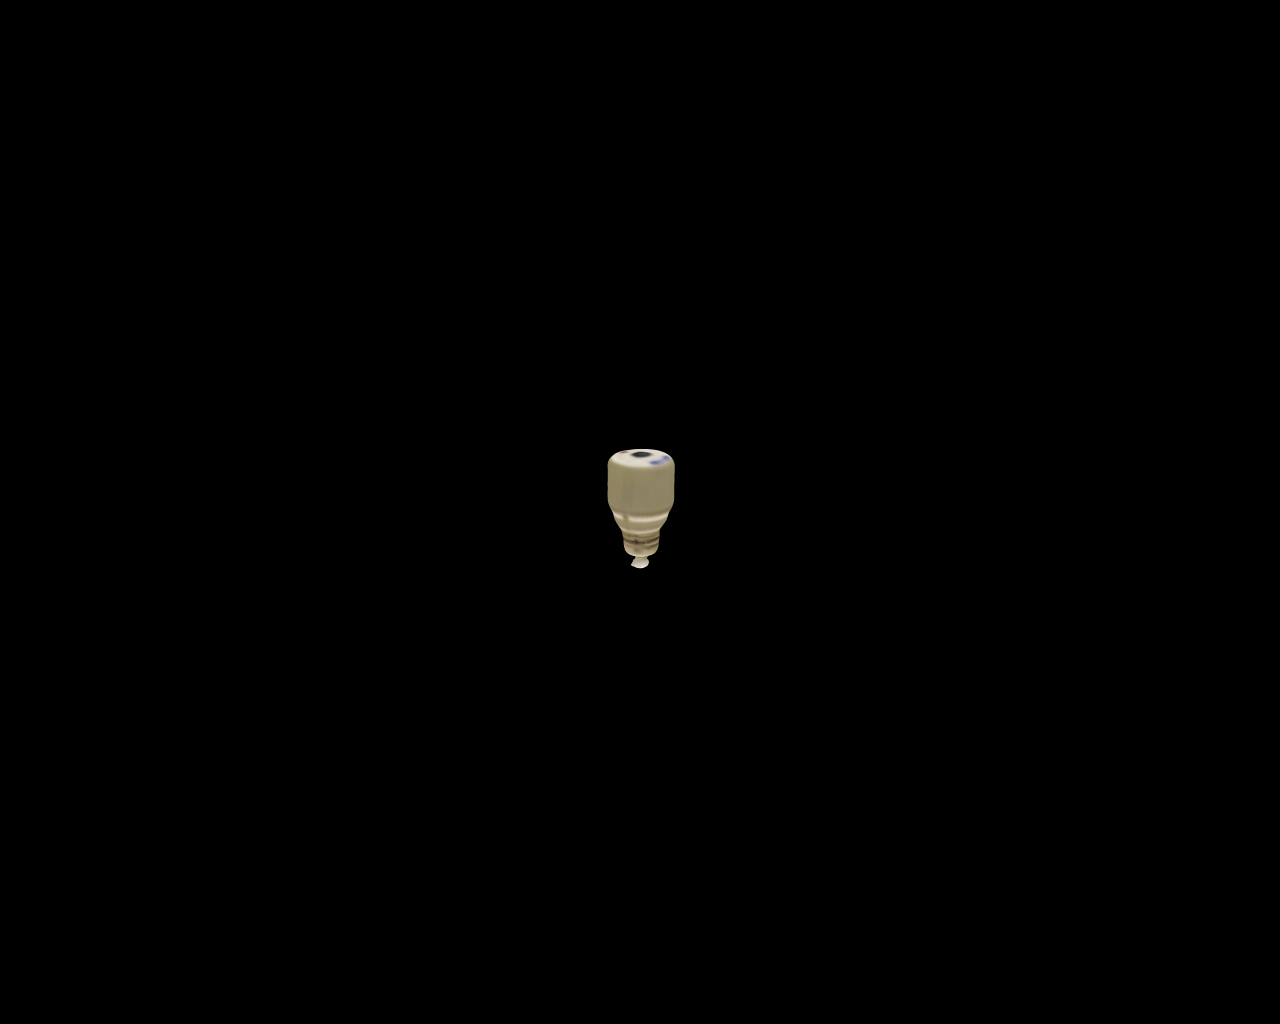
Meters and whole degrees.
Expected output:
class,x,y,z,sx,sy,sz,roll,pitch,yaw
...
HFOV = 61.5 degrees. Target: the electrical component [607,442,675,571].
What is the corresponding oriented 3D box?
class,x,y,z,sx,sy,sz,roll,pitch,yaw
electrical component,0.001,-0.003,0.650,0.040,0.078,0.040,0,20,0
